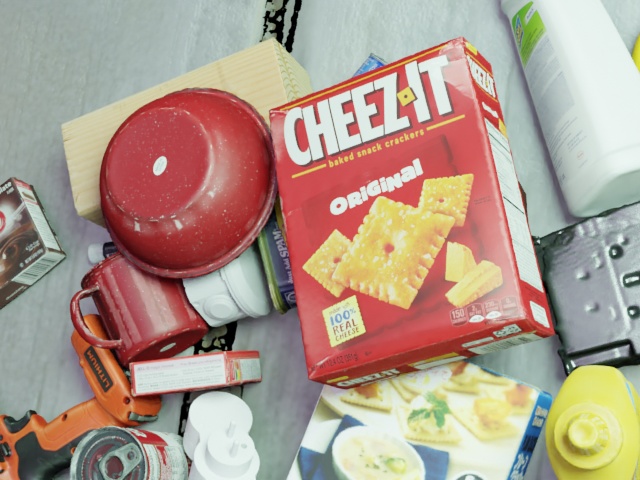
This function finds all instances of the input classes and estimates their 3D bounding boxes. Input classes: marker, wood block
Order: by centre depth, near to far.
[{"bbox_3d":[-0.108,-0.084,0.926,0.206,0.090,0.091,-19,71,15],"label":"wood block"},{"bbox_3d":[-0.151,0.005,0.959,0.121,0.020,0.020,-8,75,19],"label":"marker"}]

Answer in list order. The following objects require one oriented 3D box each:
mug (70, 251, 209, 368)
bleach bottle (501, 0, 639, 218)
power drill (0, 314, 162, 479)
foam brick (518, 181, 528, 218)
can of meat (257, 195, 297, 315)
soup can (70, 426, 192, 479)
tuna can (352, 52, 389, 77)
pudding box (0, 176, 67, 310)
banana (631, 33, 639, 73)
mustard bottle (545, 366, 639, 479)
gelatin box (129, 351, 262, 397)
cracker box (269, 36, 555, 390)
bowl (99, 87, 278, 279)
[{"bbox_3d":[-0.154,0.058,0.901,0.093,0.117,0.081,-42,68,44],"label":"mug"},{"bbox_3d":[0.193,-0.149,0.825,0.068,0.103,0.251,-10,71,-15],"label":"bleach bottle"},{"bbox_3d":[-0.245,0.151,0.941,0.188,0.057,0.184,-40,71,10],"label":"power drill"},{"bbox_3d":[0.132,-0.017,0.829,0.051,0.078,0.053,-7,77,18],"label":"foam brick"},{"bbox_3d":[-0.006,0.001,0.880,0.084,0.057,0.102,-16,73,4],"label":"can of meat"},{"bbox_3d":[-0.147,0.189,0.870,0.069,0.102,0.068,-5,76,19],"label":"soup can"},{"bbox_3d":[0.064,-0.113,0.872,0.086,0.086,0.034,42,95,23],"label":"tuna can"},{"bbox_3d":[-0.304,0.010,1.004,0.113,0.039,0.090,-35,69,10],"label":"pudding box"},{"bbox_3d":[0.274,-0.103,0.818,0.070,0.037,0.198,-4,76,21],"label":"banana"},{"bbox_3d":[0.187,0.134,0.711,0.058,0.191,0.096,1,78,20],"label":"mustard bottle"},{"bbox_3d":[-0.102,0.111,0.886,0.089,0.073,0.030,-10,82,17],"label":"gelatin box"},{"bbox_3d":[0.059,-0.017,0.763,0.164,0.072,0.214,-18,69,23],"label":"cracker box"},{"bbox_3d":[-0.115,-0.053,0.842,0.162,0.055,0.162,-5,76,19],"label":"bowl"}]
